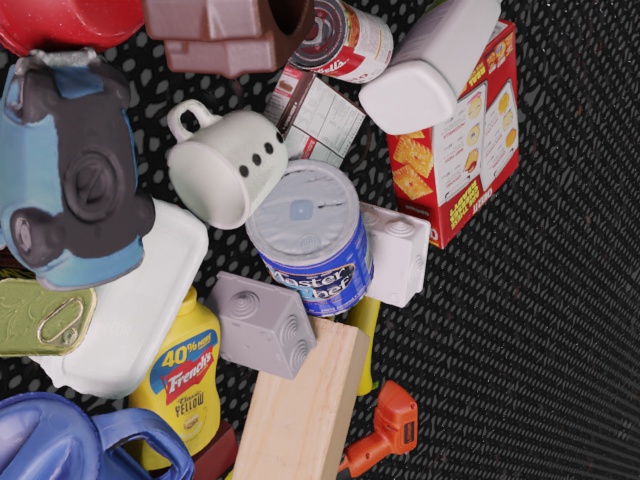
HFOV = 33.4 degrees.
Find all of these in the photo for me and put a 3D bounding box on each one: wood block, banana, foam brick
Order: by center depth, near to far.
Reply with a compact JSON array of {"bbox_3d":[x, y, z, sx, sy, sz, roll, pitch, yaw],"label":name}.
[{"bbox_3d":[-0.125,0.212,1.046,0.078,0.053,0.051,-43,142,-33],"label":"foam brick"},{"bbox_3d":[-0.021,0.183,1.082,0.090,0.090,0.206,45,59,-75],"label":"wood block"},{"bbox_3d":[0.048,0.116,1.250,0.069,0.037,0.198,-58,156,-51],"label":"banana"}]

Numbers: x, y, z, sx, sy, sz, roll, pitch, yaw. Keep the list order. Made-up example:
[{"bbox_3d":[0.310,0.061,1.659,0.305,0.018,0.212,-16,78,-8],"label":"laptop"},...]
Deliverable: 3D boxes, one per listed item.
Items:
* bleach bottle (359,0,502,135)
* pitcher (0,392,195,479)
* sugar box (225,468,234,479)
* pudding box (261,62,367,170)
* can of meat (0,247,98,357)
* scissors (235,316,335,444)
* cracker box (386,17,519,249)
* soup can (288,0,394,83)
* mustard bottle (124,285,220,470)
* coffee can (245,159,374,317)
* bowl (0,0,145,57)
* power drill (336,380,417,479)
[{"bbox_3d":[0.136,-0.213,1.067,0.068,0.103,0.250,48,55,-21],"label":"bleach bottle"},{"bbox_3d":[-0.185,0.225,0.893,0.242,0.149,0.145,60,43,-57],"label":"pitcher"},{"bbox_3d":[-0.044,0.322,1.202,0.048,0.093,0.176,-50,146,-20],"label":"sugar box"},{"bbox_3d":[-0.011,-0.103,1.006,0.113,0.039,0.090,27,88,-60],"label":"pudding box"},{"bbox_3d":[-0.224,0.040,0.752,0.101,0.084,0.057,8,105,-57],"label":"can of meat"},{"bbox_3d":[-0.036,0.163,1.175,0.201,0.016,0.096,-58,147,-10],"label":"scissors"},{"bbox_3d":[0.149,-0.123,1.193,0.164,0.072,0.213,-44,144,-27],"label":"cracker box"},{"bbox_3d":[0.016,-0.180,0.955,0.102,0.069,0.068,1,111,-62],"label":"soup can"},{"bbox_3d":[-0.132,0.109,0.959,0.096,0.058,0.192,-24,130,-39],"label":"mustard bottle"},{"bbox_3d":[-0.007,0.001,0.997,0.102,0.103,0.140,-55,159,-15],"label":"coffee can"},{"bbox_3d":[-0.153,-0.190,0.724,0.161,0.055,0.162,-35,138,-39],"label":"bowl"},{"bbox_3d":[0.031,0.247,1.265,0.187,0.057,0.184,-31,144,-23],"label":"power drill"}]
